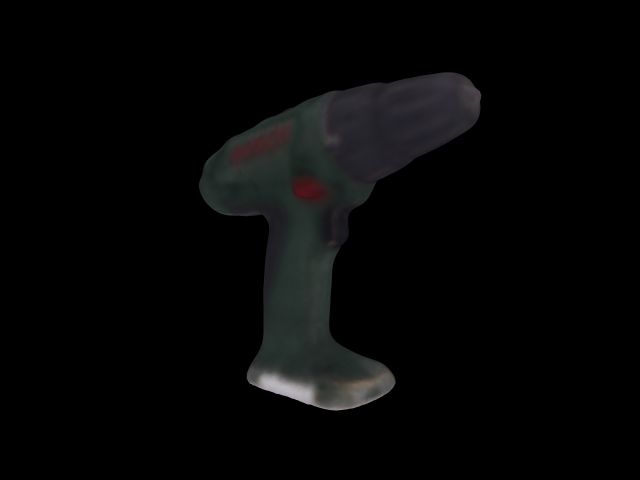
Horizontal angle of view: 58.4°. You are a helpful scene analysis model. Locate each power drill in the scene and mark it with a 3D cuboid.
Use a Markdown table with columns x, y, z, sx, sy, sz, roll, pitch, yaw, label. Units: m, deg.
| x | y | z | sx | sy | sz | roll | pitch | yaw | label |
| --- | --- | --- | --- | --- | --- | --- | --- | --- | --- |
| 0.004 | 0.001 | 0.400 | 0.228 | 0.208 | 0.076 | 5 | 8 | 40 | power drill |
